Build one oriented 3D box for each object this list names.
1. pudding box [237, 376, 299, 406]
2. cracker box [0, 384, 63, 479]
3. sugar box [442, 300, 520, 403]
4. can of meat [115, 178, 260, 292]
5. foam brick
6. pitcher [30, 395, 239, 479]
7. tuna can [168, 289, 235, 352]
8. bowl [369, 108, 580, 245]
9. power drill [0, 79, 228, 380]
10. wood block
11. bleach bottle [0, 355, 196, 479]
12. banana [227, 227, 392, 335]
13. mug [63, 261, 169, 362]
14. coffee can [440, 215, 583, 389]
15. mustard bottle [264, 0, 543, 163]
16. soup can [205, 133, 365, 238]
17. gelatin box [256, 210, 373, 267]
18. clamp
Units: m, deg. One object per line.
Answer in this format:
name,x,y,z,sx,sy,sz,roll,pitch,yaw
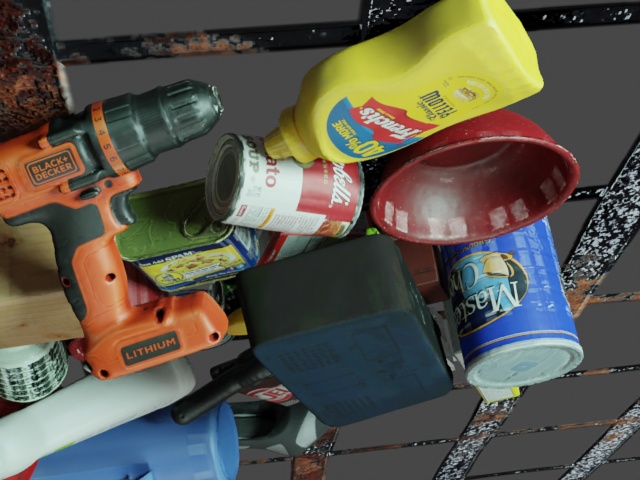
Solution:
pudding box,-0.027,0.151,1.207,0.114,0.039,0.089,-27,148,32
cracker box,-0.379,0.194,1.058,0.213,0.164,0.072,22,-175,-46
sugar box,0.166,0.098,1.100,0.048,0.093,0.176,-14,153,10
can of meat,-0.106,-0.001,0.868,0.102,0.057,0.084,-12,155,9
foam brick,0.075,0.033,0.990,0.078,0.053,0.051,-14,153,12
pitcher,-0.221,0.246,1.202,0.243,0.149,0.145,-8,154,8
tuna can,-0.125,0.080,1.046,0.086,0.034,0.086,-6,155,-3
bowl,0.114,-0.056,0.823,0.162,0.055,0.162,-6,153,-3
power drill,-0.131,-0.006,0.749,0.184,0.057,0.187,-18,109,6
wood block,-0.283,0.034,0.848,0.206,0.091,0.090,-8,153,0
bleach bottle,-0.250,0.175,1.045,0.250,0.068,0.103,-23,172,-37
banana,-0.001,0.036,0.922,0.069,0.037,0.198,19,139,-39
mug,-0.183,0.061,0.939,0.117,0.081,0.093,-25,149,30
coffee can,0.167,0.049,0.950,0.102,0.140,0.103,-7,153,-3
mustard bottle,0.045,-0.098,0.719,0.192,0.058,0.096,-21,151,25
soup can,-0.027,-0.041,0.801,0.102,0.068,0.069,7,149,-27
gelatin box,-0.006,0.001,0.930,0.089,0.030,0.073,0,151,-21
clamp,-0.074,0.135,1.141,0.172,0.039,0.120,-29,-168,15
